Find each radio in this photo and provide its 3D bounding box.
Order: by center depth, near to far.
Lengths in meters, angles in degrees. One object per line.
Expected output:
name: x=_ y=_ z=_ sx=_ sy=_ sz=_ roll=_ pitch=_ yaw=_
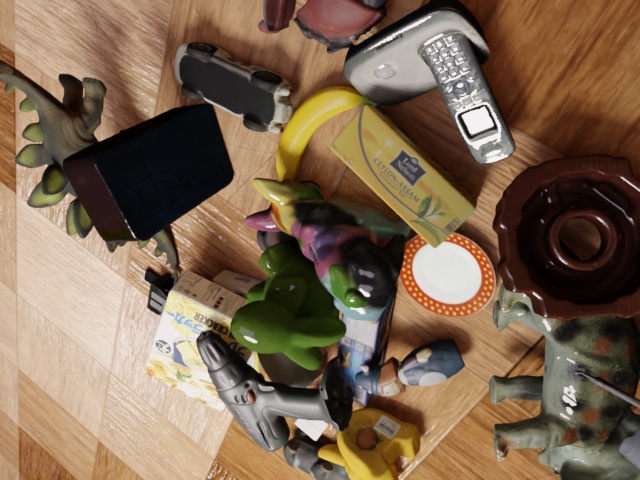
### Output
radio: x=-0.226 y=-0.098 z=0.758 sx=0.073 sy=0.229 sz=0.131 roll=0 pitch=119 yaw=34

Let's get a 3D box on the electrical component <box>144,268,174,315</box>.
electrical component: x=-0.301 y=0.103 z=1.031 sx=0.119 sy=0.048 sz=0.074 roll=34 pitch=128 yaw=10

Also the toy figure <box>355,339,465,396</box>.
toy figure: x=0.124 y=0.184 z=0.759 sx=0.154 sy=0.058 sz=0.064 roll=-22 pitch=109 yaw=8

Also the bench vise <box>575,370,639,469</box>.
bench vise: x=0.401 y=0.133 z=0.525 sx=0.240 sy=0.223 sz=0.129 roll=-60 pitch=32 yaw=13

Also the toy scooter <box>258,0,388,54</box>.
toy scooter: x=-0.012 y=-0.278 z=0.621 sx=0.184 sy=0.075 sz=0.135 roll=41 pitch=129 yaw=12

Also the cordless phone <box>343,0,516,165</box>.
cordless phone: x=0.126 y=-0.158 z=0.595 sx=0.147 sy=0.089 sz=0.184 roll=-18 pitch=108 yaw=37

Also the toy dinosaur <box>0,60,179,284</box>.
toy dinosaur: x=-0.337 y=-0.092 z=0.852 sx=0.105 sy=0.198 sz=0.470 roll=14 pitch=155 yaw=38

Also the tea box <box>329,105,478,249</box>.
tea box: x=0.102 y=-0.077 z=0.633 sx=0.169 sy=0.098 sz=0.068 roll=46 pitch=110 yaw=6

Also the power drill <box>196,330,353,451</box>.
power drill: x=-0.065 y=0.225 z=0.814 sx=0.207 sy=0.086 sz=0.231 roll=-12 pitch=114 yaw=20

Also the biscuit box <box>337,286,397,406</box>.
biscuit box: x=0.067 y=0.154 z=0.813 sx=0.059 sy=0.063 sz=0.202 roll=19 pitch=124 yaw=22

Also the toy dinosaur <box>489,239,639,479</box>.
toy dinosaur: x=0.302 y=0.142 z=0.628 sx=0.192 sy=0.131 sz=0.404 roll=2 pitch=108 yaw=10

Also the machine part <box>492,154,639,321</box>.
machine part: x=0.265 y=-0.001 z=0.551 sx=0.179 sy=0.056 sz=0.179 roll=-1 pitch=85 yaw=7

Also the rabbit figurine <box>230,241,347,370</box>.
rabbit figurine: x=-0.051 y=0.107 z=0.729 sx=0.159 sy=0.170 sz=0.121 roll=37 pitch=119 yaw=7

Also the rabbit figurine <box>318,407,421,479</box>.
rabbit figurine: x=0.078 y=0.364 z=0.891 sx=0.163 sy=0.122 sz=0.173 roll=13 pitch=140 yaw=30

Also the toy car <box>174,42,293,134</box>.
toy car: x=-0.120 y=-0.211 z=0.735 sx=0.202 sy=0.056 sz=0.073 roll=29 pitch=123 yaw=20

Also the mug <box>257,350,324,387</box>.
mug: x=-0.050 y=0.202 z=0.905 sx=0.107 sy=0.081 sz=0.109 roll=46 pitch=124 yaw=10

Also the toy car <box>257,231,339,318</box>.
toy car: x=-0.030 y=0.056 z=0.828 sx=0.089 sy=0.053 sz=0.202 roll=-13 pitch=105 yaw=23

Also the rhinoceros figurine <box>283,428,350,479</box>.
rhinoceros figurine: x=0.014 y=0.423 z=0.985 sx=0.190 sy=0.073 sz=0.112 roll=26 pitch=125 yaw=19

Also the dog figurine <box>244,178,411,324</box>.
dog figurine: x=-0.001 y=-0.002 z=0.704 sx=0.219 sy=0.191 sz=0.108 roll=19 pitch=132 yaw=4
